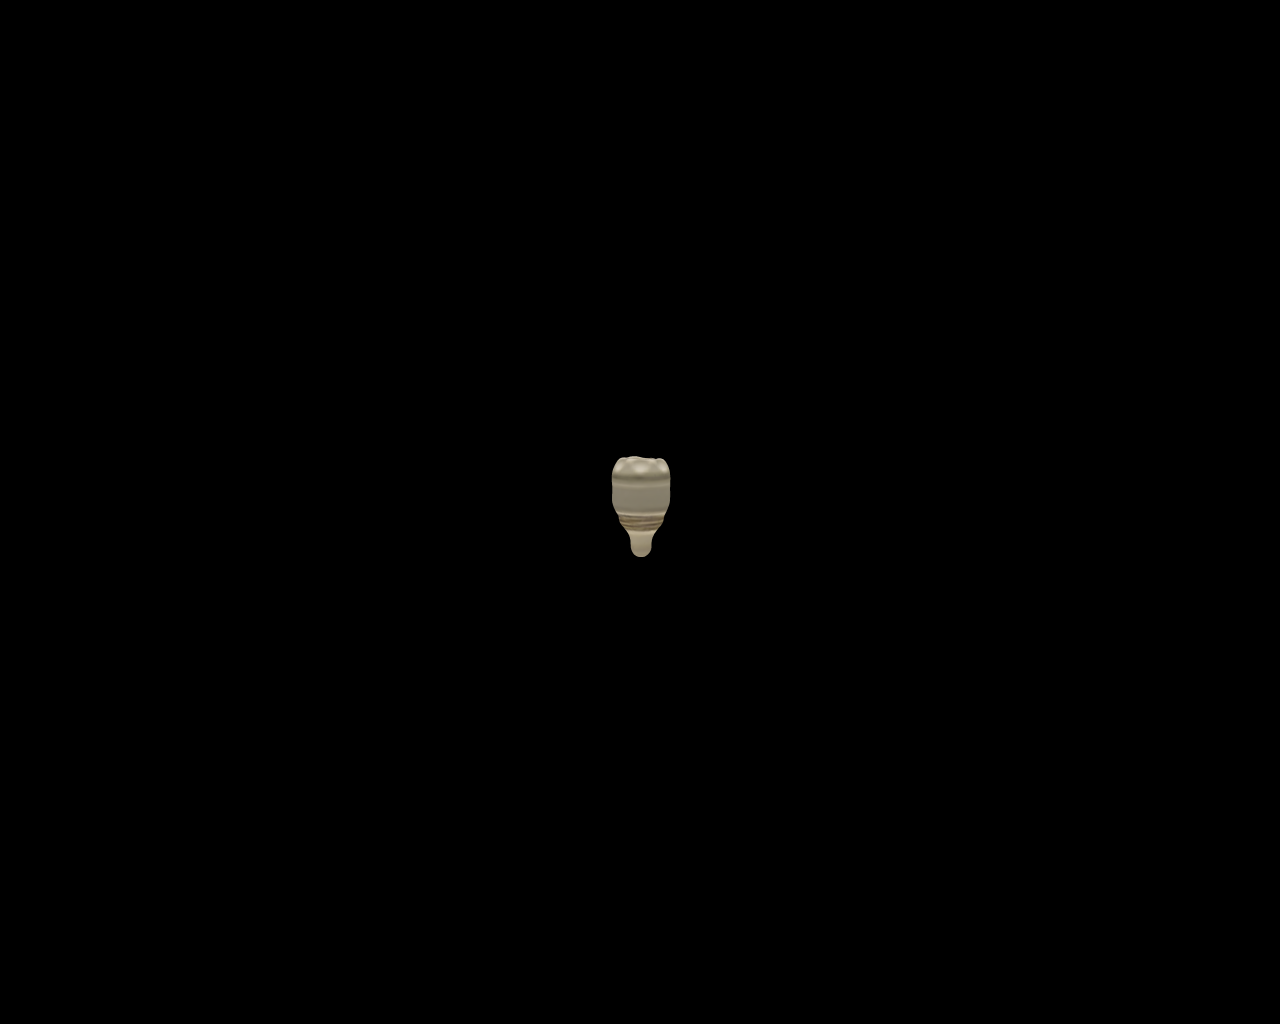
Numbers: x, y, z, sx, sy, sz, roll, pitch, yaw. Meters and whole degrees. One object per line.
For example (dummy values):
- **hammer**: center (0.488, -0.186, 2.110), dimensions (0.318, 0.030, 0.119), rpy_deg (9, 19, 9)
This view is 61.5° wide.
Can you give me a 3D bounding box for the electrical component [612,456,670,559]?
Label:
- **electrical component**: center (0.001, -0.003, 0.650), dimensions (0.035, 0.061, 0.035), rpy_deg (0, 7, 0)
